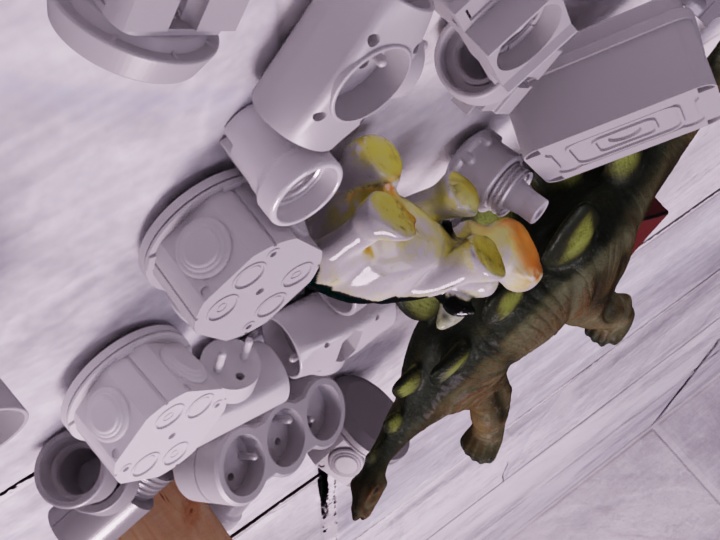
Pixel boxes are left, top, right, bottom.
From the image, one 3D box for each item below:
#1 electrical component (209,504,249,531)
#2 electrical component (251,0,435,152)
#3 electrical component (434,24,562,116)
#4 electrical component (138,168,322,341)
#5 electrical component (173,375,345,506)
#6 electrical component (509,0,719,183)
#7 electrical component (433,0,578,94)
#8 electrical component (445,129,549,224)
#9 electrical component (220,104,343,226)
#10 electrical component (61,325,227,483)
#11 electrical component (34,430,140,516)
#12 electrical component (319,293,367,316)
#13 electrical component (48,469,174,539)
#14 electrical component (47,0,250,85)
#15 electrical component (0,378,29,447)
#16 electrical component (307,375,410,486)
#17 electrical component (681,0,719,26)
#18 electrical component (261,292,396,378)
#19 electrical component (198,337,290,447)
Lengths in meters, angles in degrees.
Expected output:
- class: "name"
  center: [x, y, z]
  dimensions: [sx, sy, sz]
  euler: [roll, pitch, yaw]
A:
- class: "electrical component"
  center: [-0.102, 0.174, 0.842]
  dimensions: [0.046, 0.040, 0.040]
  euler: [-51, 157, 14]
- class: "electrical component"
  center: [0.003, -0.094, 0.469]
  dimensions: [0.079, 0.044, 0.077]
  euler: [-8, 143, -54]
- class: "electrical component"
  center: [0.068, -0.108, 0.549]
  dimensions: [0.066, 0.048, 0.055]
  euler: [-50, 164, 25]
- class: "electrical component"
  center: [-0.063, -0.007, 0.525]
  dimensions: [0.080, 0.051, 0.080]
  euler: [-33, 158, -15]
- class: "electrical component"
  center: [-0.078, 0.113, 0.736]
  dimensions: [0.074, 0.052, 0.138]
  euler: [-3, -165, 36]
- class: "electrical component"
  center: [0.144, -0.102, 0.618]
  dimensions: [0.113, 0.057, 0.078]
  euler: [-20, 165, 19]
- class: "electrical component"
  center: [0.058, -0.121, 0.480]
  dimensions: [0.042, 0.063, 0.081]
  euler: [-41, 159, 6]
- class: "electrical component"
  center: [0.086, -0.053, 0.660]
  dimensions: [0.048, 0.062, 0.048]
  euler: [-45, 161, -20]
- class: "electrical component"
  center: [-0.037, -0.050, 0.490]
  dimensions: [0.040, 0.046, 0.040]
  euler: [-34, 158, -15]
- class: "electrical component"
  center: [-0.117, 0.073, 0.588]
  dimensions: [0.080, 0.051, 0.080]
  euler: [-37, 155, -20]
- class: "electrical component"
  center: [-0.158, 0.120, 0.631]
  dimensions: [0.045, 0.045, 0.055]
  euler: [-39, 159, -3]
- class: "electrical component"
  center: [0.000, 0.000, 0.662]
  dimensions: [0.046, 0.040, 0.040]
  euler: [-34, 159, -30]
- class: "electrical component"
  center: [-0.154, 0.142, 0.684]
  dimensions: [0.081, 0.043, 0.043]
  euler: [-42, 159, 6]
- class: "electrical component"
  center: [-0.064, -0.096, 0.337]
  dimensions: [0.078, 0.058, 0.057]
  euler: [-15, 145, -48]
- class: "electrical component"
  center: [-0.192, 0.065, 0.437]
  dimensions: [0.099, 0.064, 0.099]
  euler: [-34, 158, -15]
- class: "electrical component"
  center: [-0.004, 0.128, 0.857]
  dimensions: [0.051, 0.080, 0.080]
  euler: [-45, 159, 28]
- class: "electrical component"
  center: [0.198, -0.179, 0.615]
  dimensions: [0.055, 0.050, 0.089]
  euler: [-49, 157, 20]
- class: "electrical component"
  center: [-0.023, 0.043, 0.702]
  dimensions: [0.077, 0.043, 0.079]
  euler: [-27, 156, -29]
- class: "electrical component"
  center: [-0.082, 0.068, 0.654]
  dimensions: [0.077, 0.043, 0.079]
  euler: [-25, 154, -33]
